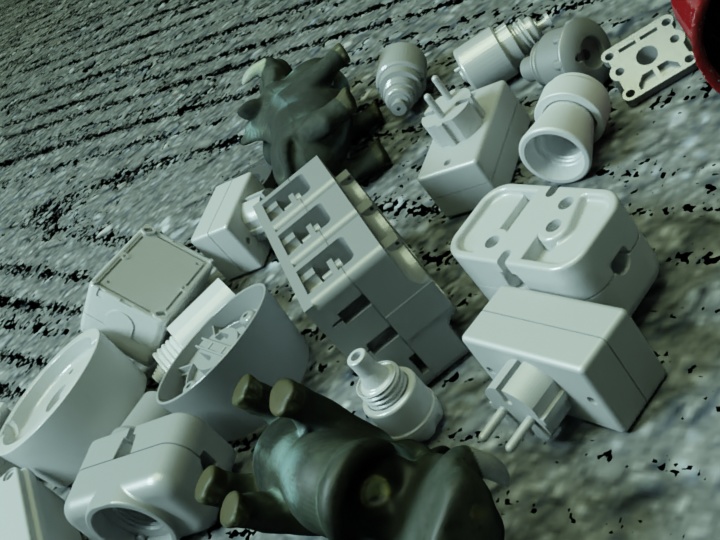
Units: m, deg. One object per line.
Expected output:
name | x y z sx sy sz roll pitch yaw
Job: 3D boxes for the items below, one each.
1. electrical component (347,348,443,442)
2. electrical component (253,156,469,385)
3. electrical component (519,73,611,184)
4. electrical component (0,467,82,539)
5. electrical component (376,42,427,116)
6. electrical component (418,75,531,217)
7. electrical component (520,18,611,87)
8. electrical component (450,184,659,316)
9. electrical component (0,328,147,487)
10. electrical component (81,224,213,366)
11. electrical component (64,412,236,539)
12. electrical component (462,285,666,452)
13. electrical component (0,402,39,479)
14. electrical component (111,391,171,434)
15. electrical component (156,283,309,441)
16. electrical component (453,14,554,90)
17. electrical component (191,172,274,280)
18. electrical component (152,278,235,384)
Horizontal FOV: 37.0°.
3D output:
electrical component | 0.015 0.064 0.566 0.035 0.061 0.035 -29 32 20
electrical component | 0.000 0.000 0.641 0.062 0.089 0.150 -39 30 4
electrical component | 0.126 -0.087 0.656 0.045 0.045 0.055 -11 41 42
electrical component | -0.231 0.197 0.678 0.109 0.056 0.109 -43 30 -3
electrical component | 0.032 -0.147 0.849 0.040 0.040 0.078 -26 33 24
electrical component | 0.066 -0.093 0.702 0.047 0.075 0.083 -15 39 38
electrical component | 0.134 -0.140 0.720 0.048 0.048 0.062 -54 25 -22
electrical component | 0.102 -0.004 0.559 0.053 0.059 0.095 -52 31 -18
electrical component | -0.196 0.101 0.756 0.108 0.060 0.108 -40 23 20
electrical component | -0.156 0.017 0.804 0.096 0.062 0.061 -58 -6 -49
electrical component | -0.128 0.132 0.649 0.095 0.053 0.059 -21 35 31
electrical component | 0.085 0.054 0.512 0.075 0.047 0.083 -50 31 -18
electrical component | -0.318 0.189 0.786 0.105 0.060 0.186 -6 44 45
electrical component | -0.140 0.108 0.710 0.040 0.040 0.046 -14 34 39
electrical component | -0.083 0.058 0.685 0.099 0.064 0.099 -29 32 20
electrical component | 0.105 -0.160 0.782 0.078 0.040 0.040 -32 31 15
electrical component | -0.079 -0.040 0.828 0.077 0.047 0.065 -19 36 33
electrical component | -0.113 0.049 0.754 0.081 0.043 0.043 -45 30 -6
